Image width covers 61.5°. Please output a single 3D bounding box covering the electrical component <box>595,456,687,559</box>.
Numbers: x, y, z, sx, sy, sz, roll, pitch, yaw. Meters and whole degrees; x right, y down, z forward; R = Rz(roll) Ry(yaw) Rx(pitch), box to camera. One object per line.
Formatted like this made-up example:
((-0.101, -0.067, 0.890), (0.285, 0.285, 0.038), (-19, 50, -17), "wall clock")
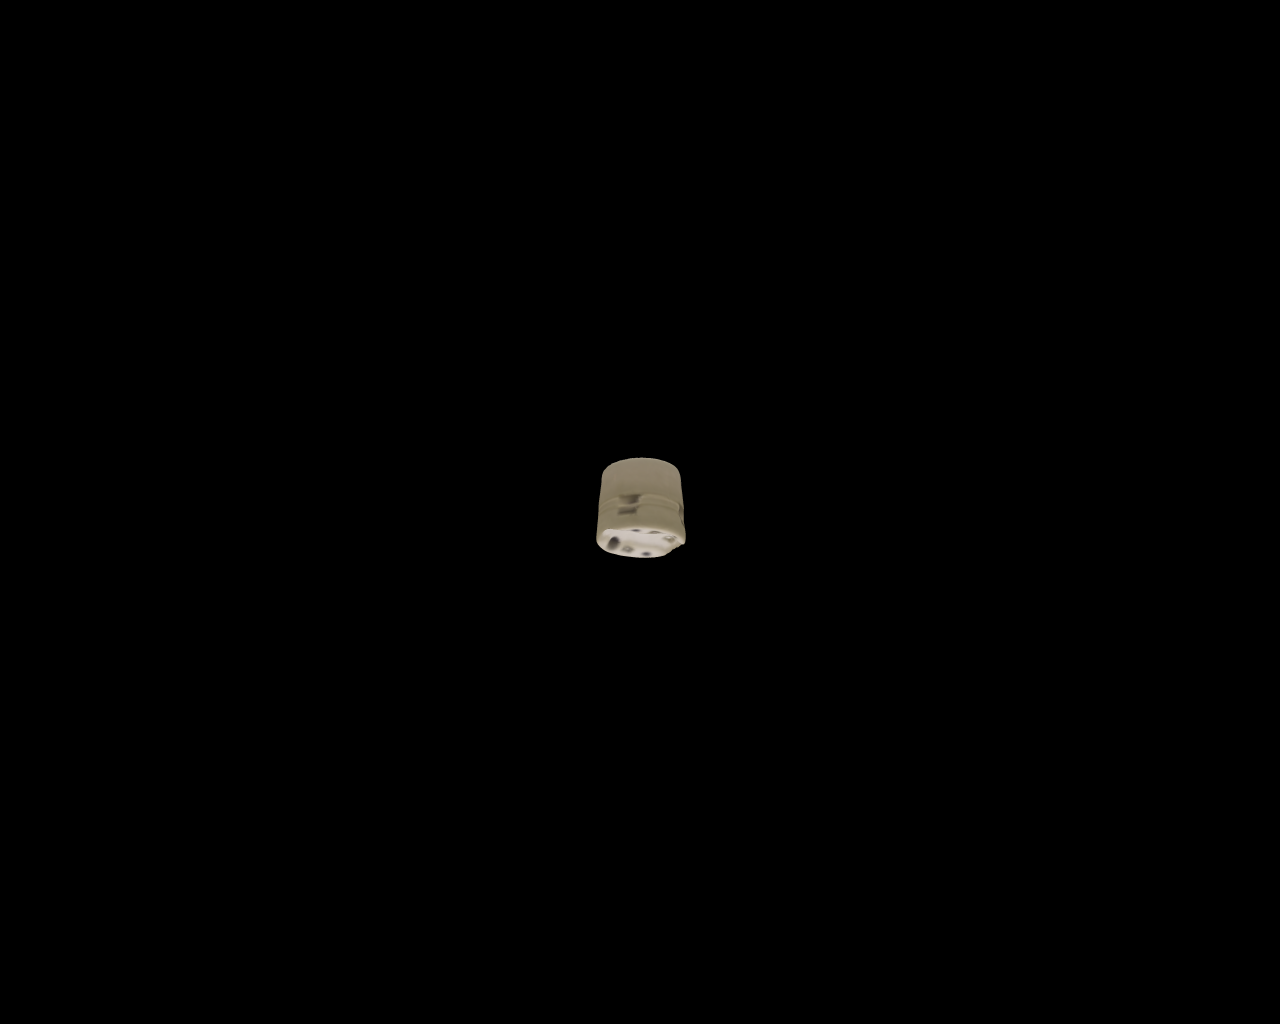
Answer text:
((0.001, -0.003, 0.650), (0.055, 0.047, 0.055), (0, -23, 0), "electrical component")
